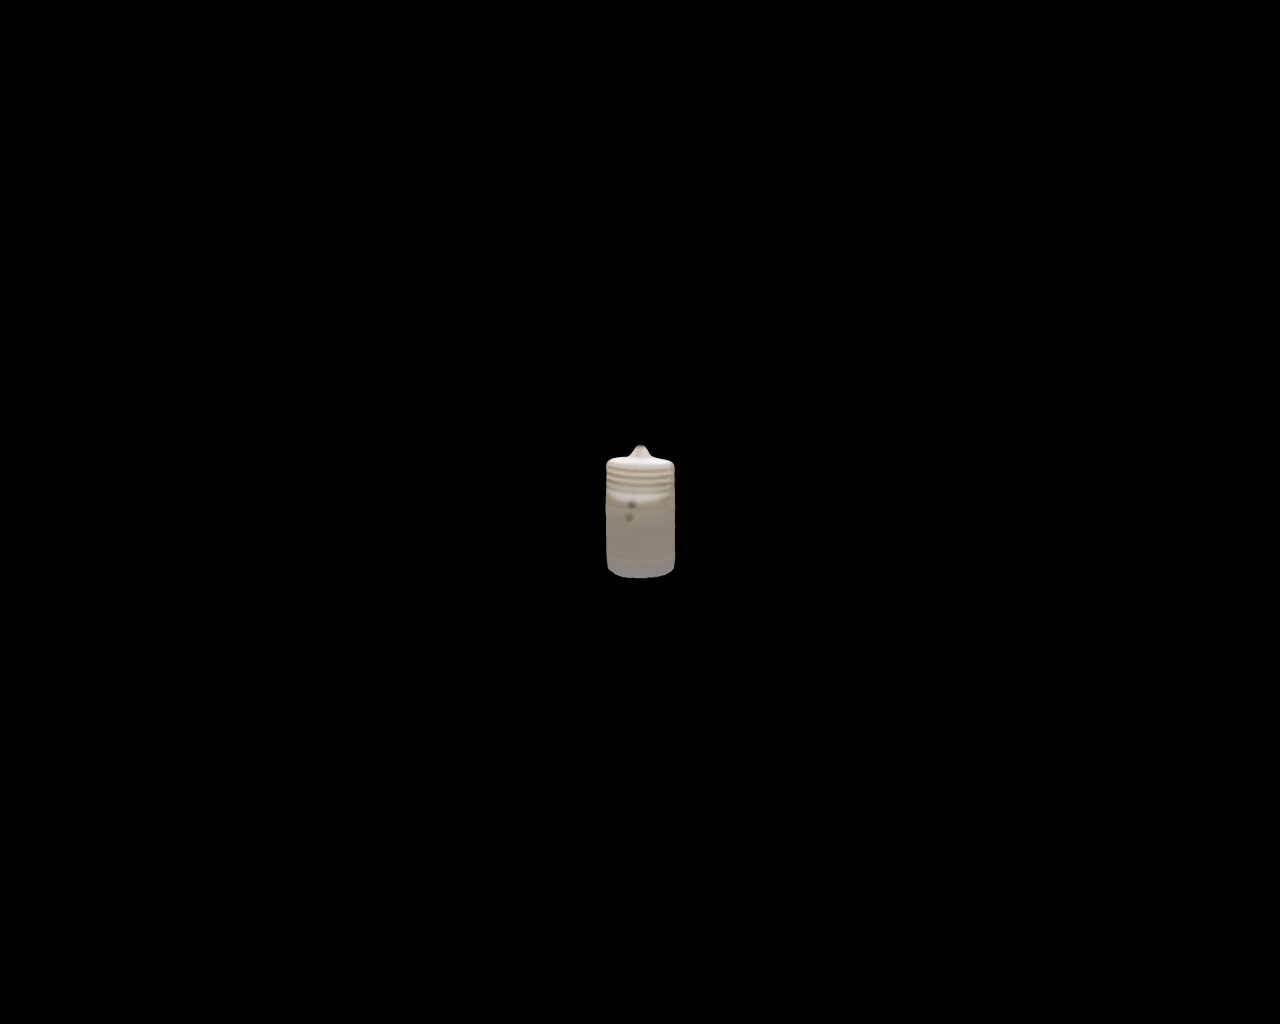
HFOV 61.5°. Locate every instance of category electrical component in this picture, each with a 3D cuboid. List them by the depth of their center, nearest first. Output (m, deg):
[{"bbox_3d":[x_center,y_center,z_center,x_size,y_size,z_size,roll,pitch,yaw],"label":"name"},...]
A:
[{"bbox_3d":[0.001,-0.003,0.650,0.043,0.080,0.043,0,14,0],"label":"electrical component"}]
